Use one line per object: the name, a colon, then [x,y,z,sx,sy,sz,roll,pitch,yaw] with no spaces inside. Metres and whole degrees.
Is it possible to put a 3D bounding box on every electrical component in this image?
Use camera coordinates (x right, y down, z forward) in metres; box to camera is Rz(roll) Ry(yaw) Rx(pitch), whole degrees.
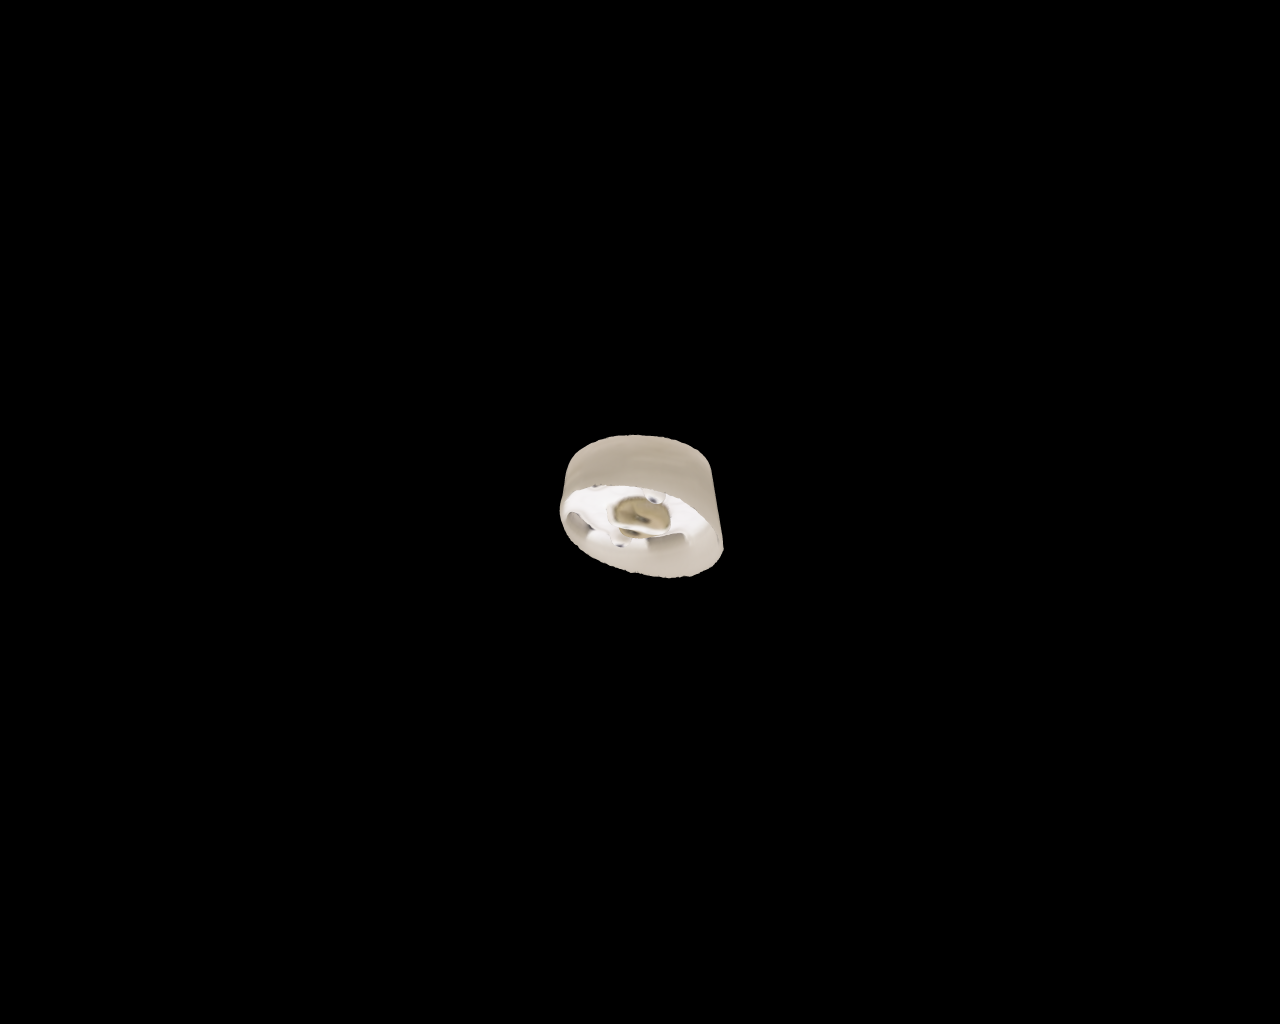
electrical component: [0.001,-0.003,0.650,0.099,0.064,0.099,0,-30,0]
